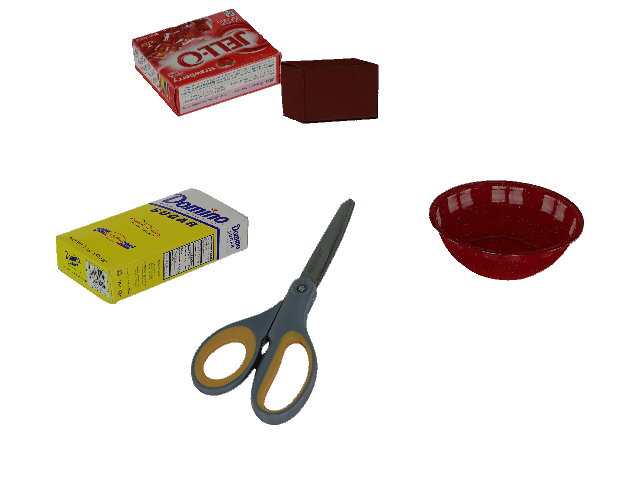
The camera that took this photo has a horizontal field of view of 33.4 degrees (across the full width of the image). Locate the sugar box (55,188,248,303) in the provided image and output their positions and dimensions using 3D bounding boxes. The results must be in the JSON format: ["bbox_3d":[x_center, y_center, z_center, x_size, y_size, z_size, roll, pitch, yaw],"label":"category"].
[{"bbox_3d":[-0.168,0.001,1.083,0.093,0.048,0.175,28,39,36],"label":"sugar box"}]

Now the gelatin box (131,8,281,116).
[{"bbox_3d":[-0.084,-0.133,0.789,0.089,0.030,0.073,-22,48,-23],"label":"gelatin box"}]

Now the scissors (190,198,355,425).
[{"bbox_3d":[-0.033,0.043,0.762,0.096,0.201,0.016,0,-42,10],"label":"scissors"}]

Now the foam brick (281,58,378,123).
[{"bbox_3d":[0.009,-0.138,0.982,0.078,0.051,0.053,-6,18,-23],"label":"foam brick"}]

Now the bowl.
[{"bbox_3d":[0.195,-0.005,1.135,0.162,0.055,0.162,-1,31,0],"label":"bowl"}]
